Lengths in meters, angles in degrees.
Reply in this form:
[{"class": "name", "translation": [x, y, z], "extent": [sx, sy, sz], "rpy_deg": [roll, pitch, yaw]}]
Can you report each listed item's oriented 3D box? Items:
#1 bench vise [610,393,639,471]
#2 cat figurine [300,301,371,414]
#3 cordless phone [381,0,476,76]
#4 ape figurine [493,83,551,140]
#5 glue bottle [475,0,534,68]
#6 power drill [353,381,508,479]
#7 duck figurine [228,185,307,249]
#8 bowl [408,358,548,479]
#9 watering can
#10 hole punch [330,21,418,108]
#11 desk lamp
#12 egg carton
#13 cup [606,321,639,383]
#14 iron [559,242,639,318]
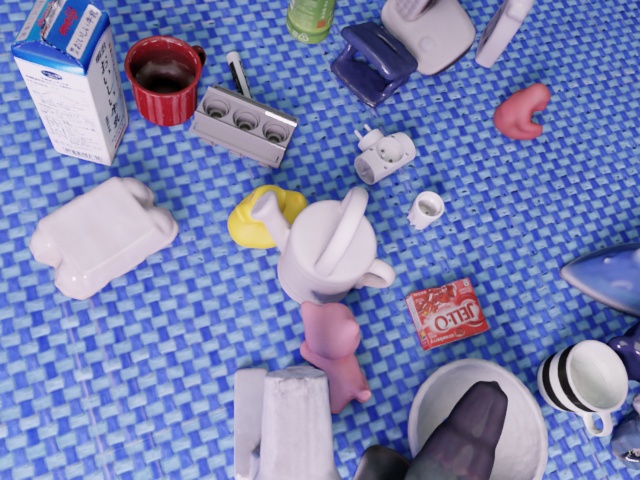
[{"class": "bench vise", "translation": [0.445, 0.263, 0.632], "extent": [0.207, 0.219, 0.121], "rpy_deg": [31, 66, 1]}, {"class": "cat figurine", "translation": [0.022, 0.126, 0.647], "extent": [0.067, 0.117, 0.127], "rpy_deg": [-21, 75, -19]}, {"class": "cordless phone", "translation": [0.174, -0.345, 0.828], "extent": [0.094, 0.185, 0.147], "rpy_deg": [-31, 78, -21]}, {"class": "ape figurine", "translation": [0.307, -0.196, 0.850], "extent": [0.076, 0.092, 0.078], "rpy_deg": [11, 67, -8]}, {"class": "glue bottle", "translation": [0.289, -0.340, 0.858], "extent": [0.037, 0.173, 0.078], "rpy_deg": [22, 66, -3]}, {"class": "power drill", "translation": [0.090, 0.251, 0.564], "extent": [0.075, 0.208, 0.230], "rpy_deg": [30, 66, 1]}, {"class": "duck figurine", "translation": [-0.062, -0.039, 0.710], "extent": [0.105, 0.086, 0.077], "rpy_deg": [-21, 75, -19]}, {"class": "bowl", "translation": [0.171, 0.227, 0.664], "extent": [0.167, 0.074, 0.167], "rpy_deg": [4, 68, -11]}, {"class": "watering can", "translation": [0.005, 0.004, 0.649], "extent": [0.173, 0.194, 0.101], "rpy_deg": [6, 68, -10]}, {"class": "hole punch", "translation": [0.082, -0.268, 0.829], "extent": [0.108, 0.091, 0.101], "rpy_deg": [45, 67, 7]}, {"class": "desk lamp", "translation": [-0.032, 0.210, 0.550], "extent": [0.118, 0.213, 0.203], "rpy_deg": [0, 69, -12]}, {"class": "egg carton", "translation": [-0.249, -0.005, 0.664], "extent": [0.150, 0.069, 0.107], "rpy_deg": [-38, 81, -23]}, {"class": "cup", "translation": [0.406, 0.148, 0.737], "extent": [0.118, 0.095, 0.092], "rpy_deg": [9, 67, -9]}, {"class": "iron", "translation": [0.477, 0.038, 0.770], "extent": [0.258, 0.141, 0.118], "rpy_deg": [6, 68, -10]}]
